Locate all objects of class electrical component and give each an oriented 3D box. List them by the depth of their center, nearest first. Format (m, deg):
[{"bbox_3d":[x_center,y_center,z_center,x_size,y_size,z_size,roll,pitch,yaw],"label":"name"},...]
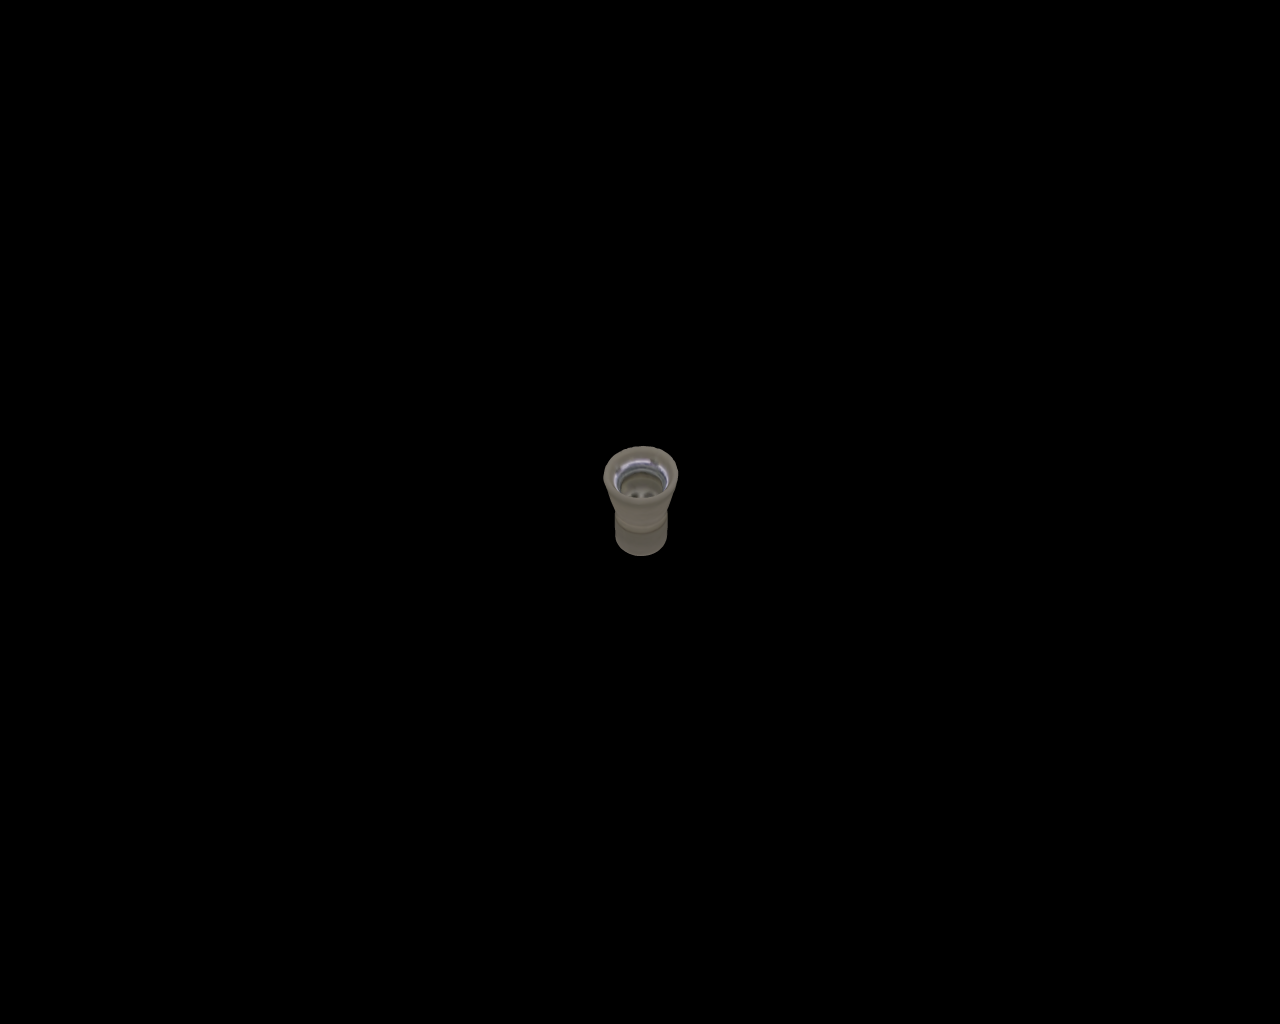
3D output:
[{"bbox_3d":[0.001,-0.003,0.650,0.044,0.044,0.065,0,-40,0],"label":"electrical component"}]
